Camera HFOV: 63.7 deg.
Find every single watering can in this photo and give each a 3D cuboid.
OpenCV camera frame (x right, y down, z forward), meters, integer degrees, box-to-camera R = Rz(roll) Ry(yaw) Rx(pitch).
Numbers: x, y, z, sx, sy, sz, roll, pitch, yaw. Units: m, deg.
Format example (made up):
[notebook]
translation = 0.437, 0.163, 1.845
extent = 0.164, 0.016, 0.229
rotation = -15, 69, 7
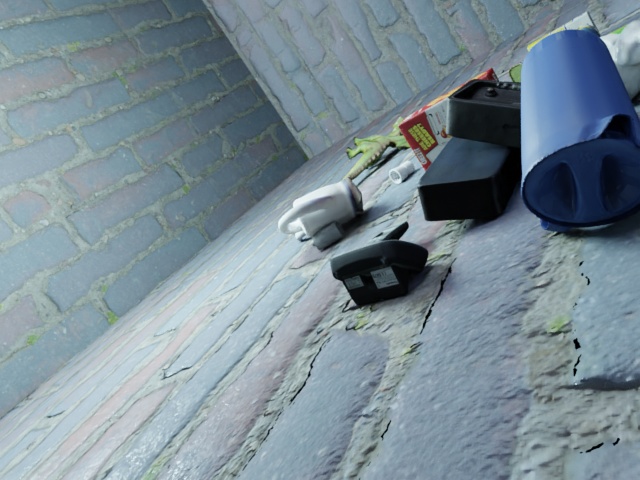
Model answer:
[watering can]
translation = 0.004, -0.067, 1.335
extent = 0.224, 0.105, 0.345
rotation = -23, -7, 0

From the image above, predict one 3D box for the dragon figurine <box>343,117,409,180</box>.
[dragon figurine]
translation = 0.231, -0.325, 1.805
extent = 0.241, 0.120, 0.420
rotation = -18, 28, 30

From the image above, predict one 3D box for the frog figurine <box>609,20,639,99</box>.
[frog figurine]
translation = 0.515, -0.291, 0.848
extent = 0.138, 0.122, 0.158
rotation = -21, 3, -26
